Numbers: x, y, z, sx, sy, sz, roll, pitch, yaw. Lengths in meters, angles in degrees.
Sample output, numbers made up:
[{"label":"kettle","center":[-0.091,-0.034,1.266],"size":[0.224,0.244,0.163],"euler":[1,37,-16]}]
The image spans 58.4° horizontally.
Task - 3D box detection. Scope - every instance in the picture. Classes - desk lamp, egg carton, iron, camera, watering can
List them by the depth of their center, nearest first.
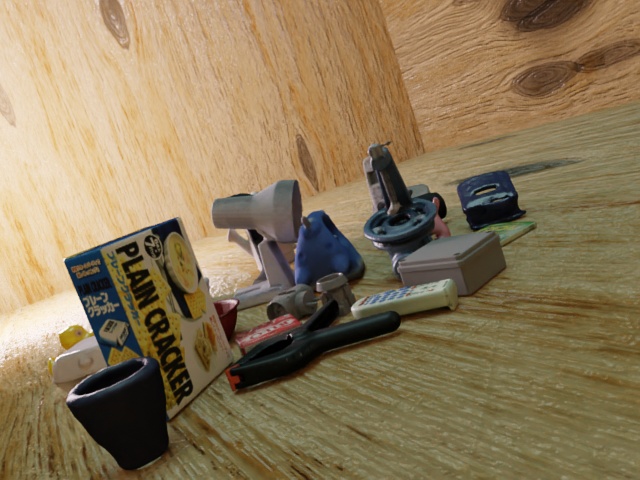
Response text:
[{"label":"egg carton","center":[-0.344,0.190,0.912],"size":[0.150,0.069,0.107],"euler":[-18,9,9]},{"label":"iron","center":[0.010,0.004,1.084],"size":[0.118,0.141,0.258],"euler":[-17,9,11]},{"label":"desk lamp","center":[-0.109,0.005,1.093],"size":[0.203,0.213,0.118],"euler":[-17,9,10]},{"label":"camera","center":[0.203,-0.063,1.225],"size":[0.137,0.101,0.143],"euler":[-21,9,-11]},{"label":"watering can","center":[-0.143,-0.025,1.426],"size":[0.173,0.194,0.100],"euler":[-22,9,-17]}]

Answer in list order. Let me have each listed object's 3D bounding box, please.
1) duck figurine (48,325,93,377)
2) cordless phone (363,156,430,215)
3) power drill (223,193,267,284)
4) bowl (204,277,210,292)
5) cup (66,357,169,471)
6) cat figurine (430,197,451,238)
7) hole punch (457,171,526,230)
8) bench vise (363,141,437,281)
[{"label":"duck figurine","center":[-0.439,0.196,1.026],"size":[0.104,0.086,0.077],"euler":[-20,9,-8]},{"label":"cordless phone","center":[0.182,-0.122,1.366],"size":[0.147,0.185,0.094],"euler":[-16,9,21]},{"label":"power drill","center":[-0.138,-0.007,1.252],"size":[0.075,0.208,0.230],"euler":[-17,9,15]},{"label":"bowl","center":[-0.284,0.135,1.114],"size":[0.167,0.075,0.167],"euler":[-18,8,3]},{"label":"cup","center":[-0.198,0.178,0.584],"size":[0.092,0.095,0.117],"euler":[-24,10,-29]},{"label":"cat figurine","center":[0.173,-0.040,1.089],"size":[0.127,0.118,0.067],"euler":[-18,9,8]},{"label":"hole punch","center":[0.324,-0.078,1.094],"size":[0.108,0.091,0.101],"euler":[-17,9,12]},{"label":"bench vise","center":[0.118,-0.053,0.941],"size":[0.121,0.220,0.207],"euler":[-19,9,-1]}]
